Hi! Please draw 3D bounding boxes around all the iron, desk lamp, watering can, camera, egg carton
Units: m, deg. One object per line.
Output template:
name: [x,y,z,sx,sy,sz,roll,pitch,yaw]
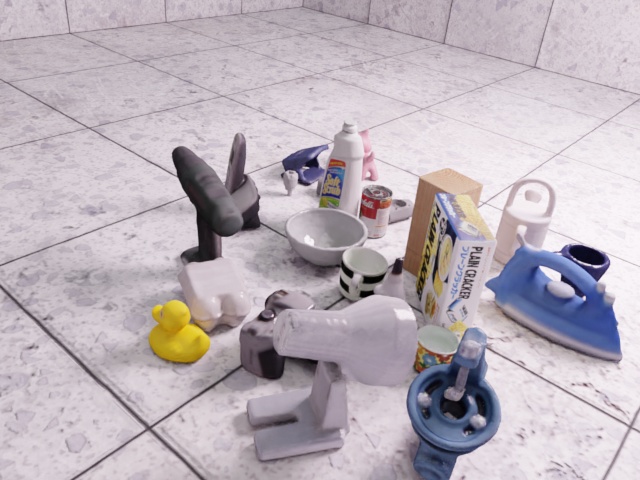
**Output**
iron: [0.436,0.095,1.024,0.119,0.141,0.257,-24,43,-39]
desk lamp: [0.012,0.174,0.758,0.203,0.214,0.117,-6,34,-18]
watering can: [0.431,-0.050,1.205,0.101,0.194,0.173,6,32,0]
camera: [-0.035,0.148,0.898,0.136,0.101,0.143,22,35,24]
egg carton: [-0.182,0.091,0.993,0.107,0.069,0.150,-9,35,-23]

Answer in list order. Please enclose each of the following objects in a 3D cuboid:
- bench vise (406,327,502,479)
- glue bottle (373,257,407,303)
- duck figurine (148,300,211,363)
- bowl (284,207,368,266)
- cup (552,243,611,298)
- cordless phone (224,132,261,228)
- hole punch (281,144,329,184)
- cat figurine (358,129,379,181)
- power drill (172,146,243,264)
bench vise: [0.180,0.182,0.767,0.121,0.220,0.207,9,32,4]
glue bottle: [0.114,0.101,0.930,0.078,0.173,0.037,-1,33,-11]
duck figurine: [-0.221,0.137,0.898,0.104,0.086,0.078,18,34,18]
bowl: [0.011,0.004,1.160,0.167,0.075,0.167,4,32,-3]
cup: [0.496,0.065,1.127,0.117,0.095,0.091,6,32,-1]
cordless phone: [-0.176,-0.126,1.231,0.094,0.185,0.147,-6,34,-19]
hole punch: [-0.040,-0.205,1.471,0.100,0.091,0.109,20,35,22]
cat figurine: [0.114,-0.233,1.518,0.067,0.118,0.127,-7,34,-19]
power drill: [-0.218,-0.043,1.069,0.076,0.208,0.228,-17,39,-32]
